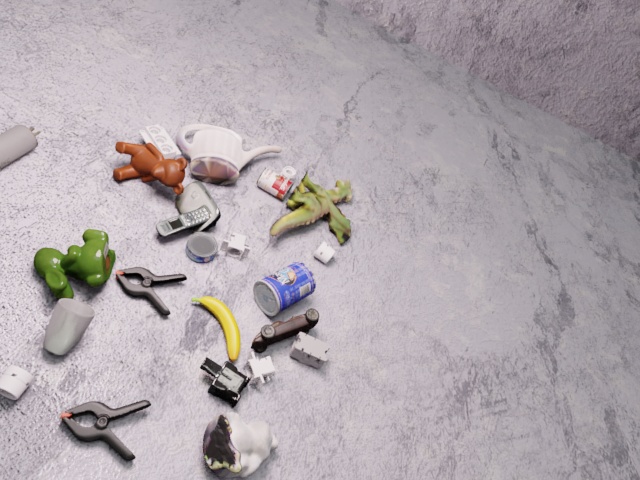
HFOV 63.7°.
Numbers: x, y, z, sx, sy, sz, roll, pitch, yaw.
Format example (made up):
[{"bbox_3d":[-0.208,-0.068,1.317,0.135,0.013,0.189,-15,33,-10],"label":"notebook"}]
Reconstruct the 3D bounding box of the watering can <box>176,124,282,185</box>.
[{"bbox_3d":[-0.287,-0.274,1.650,0.347,0.230,0.102,11,-40,-18],"label":"watering can"}]

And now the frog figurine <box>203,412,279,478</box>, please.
[{"bbox_3d":[-0.173,0.440,1.121,0.139,0.122,0.158,48,11,27],"label":"frog figurine"}]

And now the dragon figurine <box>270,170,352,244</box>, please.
[{"bbox_3d":[0.005,-0.083,1.644,0.242,0.420,0.120,34,-44,-8],"label":"dragon figurine"}]
